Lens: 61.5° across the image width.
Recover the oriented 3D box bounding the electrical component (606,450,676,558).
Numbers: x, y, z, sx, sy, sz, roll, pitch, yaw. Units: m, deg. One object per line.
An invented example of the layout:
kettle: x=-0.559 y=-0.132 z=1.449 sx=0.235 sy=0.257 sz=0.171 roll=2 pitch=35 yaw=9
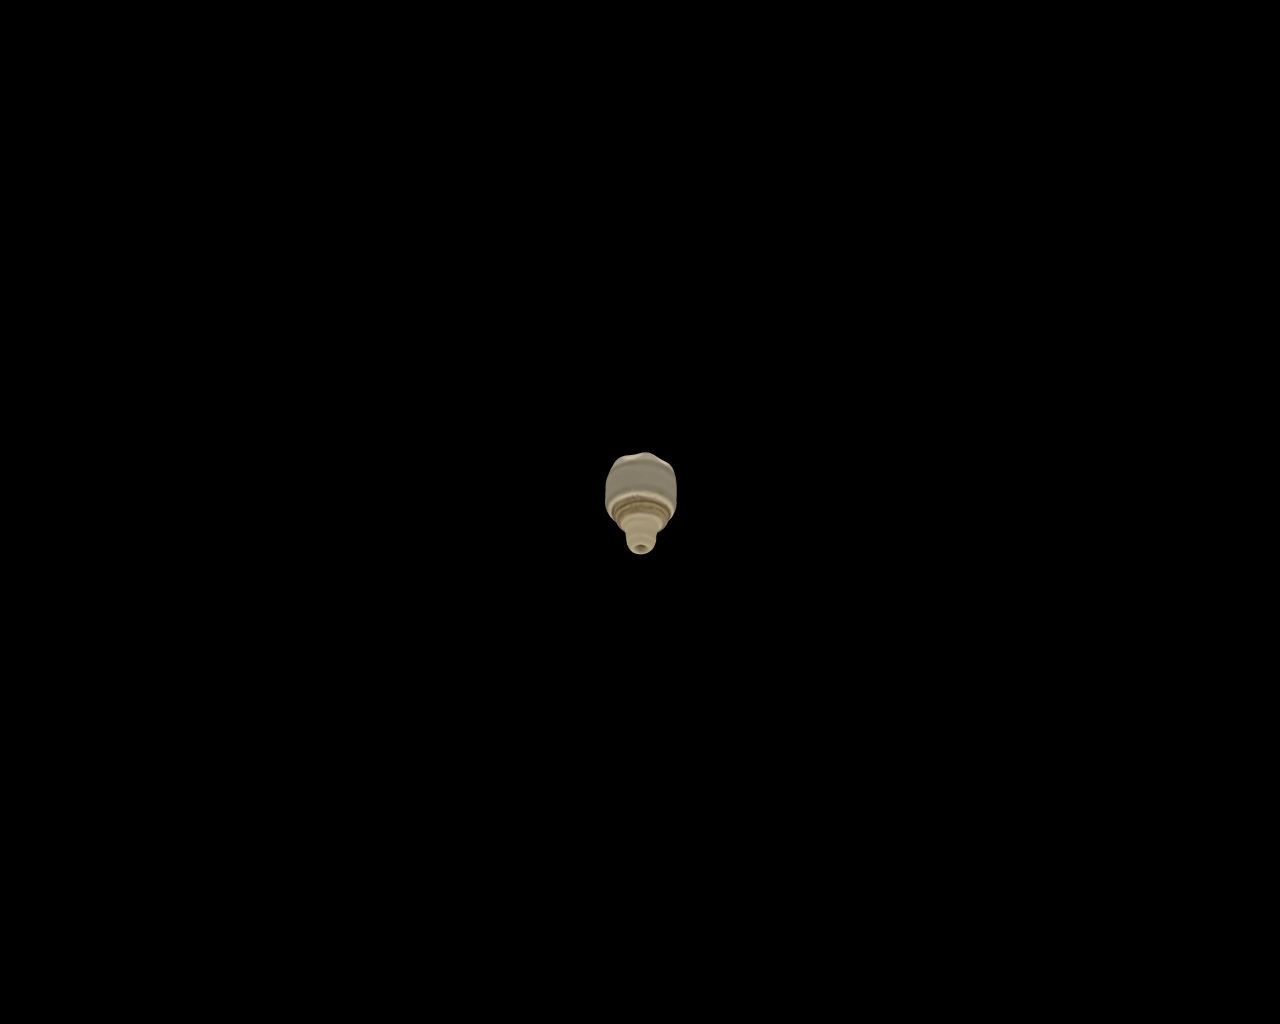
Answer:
electrical component: x=0.001 y=-0.003 z=0.650 sx=0.043 sy=0.062 sz=0.043 roll=0 pitch=-35 yaw=0
